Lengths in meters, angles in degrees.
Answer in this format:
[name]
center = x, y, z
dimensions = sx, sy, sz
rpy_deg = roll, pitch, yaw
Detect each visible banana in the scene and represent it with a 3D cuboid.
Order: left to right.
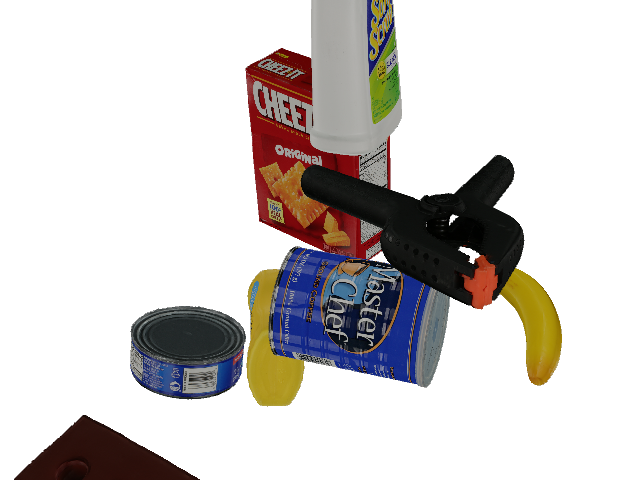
[banana]
center = 0.215, 0.079, 1.133
dimensions = 0.069, 0.037, 0.198
rpy_deg = -28, 37, 0

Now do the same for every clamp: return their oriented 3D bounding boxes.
[clamp]
center = 0.071, -0.014, 0.735
dimensions = 0.164, 0.036, 0.210
rpy_deg = -2, 25, -2

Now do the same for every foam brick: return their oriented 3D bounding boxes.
[foam brick]
center = -0.083, 0.121, 0.442
dimensions = 0.078, 0.051, 0.052
rpy_deg = 22, 45, 26

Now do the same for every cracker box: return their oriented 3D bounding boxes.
[cracker box]
center = -0.002, -0.094, 1.233
dimensions = 0.164, 0.214, 0.072
rpy_deg = 25, 45, 34

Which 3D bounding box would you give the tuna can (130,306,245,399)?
[tuna can]
center = -0.100, 0.084, 0.803
dimensions = 0.086, 0.034, 0.086
rpy_deg = 5, 24, -3

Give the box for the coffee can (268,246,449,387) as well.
[coffee can]
center = 0.037, 0.067, 0.953
dimensions = 0.140, 0.103, 0.102
rpy_deg = 10, 3, 16

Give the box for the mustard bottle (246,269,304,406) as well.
[mustard bottle]
center = -0.050, 0.086, 1.142
dimensions = 0.058, 0.096, 0.191
rpy_deg = -1, 28, -4

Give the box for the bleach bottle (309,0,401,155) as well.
[bleach bottle]
center = 0.026, -0.207, 0.924
dimensions = 0.068, 0.251, 0.102
rpy_deg = 10, 34, 24
